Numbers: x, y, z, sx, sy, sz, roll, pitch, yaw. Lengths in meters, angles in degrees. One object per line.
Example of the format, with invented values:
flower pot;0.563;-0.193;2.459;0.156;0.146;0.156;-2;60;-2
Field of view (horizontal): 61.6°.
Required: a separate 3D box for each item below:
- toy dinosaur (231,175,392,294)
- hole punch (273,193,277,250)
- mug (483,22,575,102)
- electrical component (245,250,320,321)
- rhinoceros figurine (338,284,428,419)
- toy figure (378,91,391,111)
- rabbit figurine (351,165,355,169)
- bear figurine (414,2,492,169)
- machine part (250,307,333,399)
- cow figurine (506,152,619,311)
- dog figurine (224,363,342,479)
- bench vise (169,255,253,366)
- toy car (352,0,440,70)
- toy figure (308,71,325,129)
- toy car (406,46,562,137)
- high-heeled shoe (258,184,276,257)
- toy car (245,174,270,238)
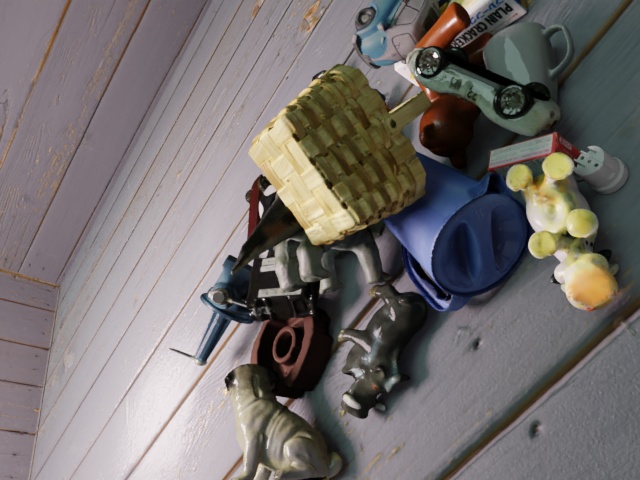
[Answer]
toy dinosaur;-0.002;-0.025;0.770;0.131;0.404;0.192;-17;75;21
hole punch;-0.043;-0.035;0.992;0.142;0.092;0.116;116;160;-64
mug;0.273;-0.215;0.688;0.110;0.080;0.107;-22;67;40
electrical component;-0.057;0.071;0.906;0.134;0.115;0.058;-83;-13;-50
rhinoceros figurine;0.086;0.153;0.743;0.112;0.073;0.190;35;99;47
toy figure;0.100;-0.204;0.945;0.057;0.064;0.154;125;149;-46
rabbit figurine;-0.010;-0.143;1.015;0.173;0.162;0.121;171;105;-74
bear figurine;0.191;-0.212;0.763;0.132;0.120;0.196;-34;46;37
machine part;-0.050;0.185;0.933;0.179;0.056;0.179;-33;45;40
cow figurine;0.260;-0.002;0.564;0.068;0.098;0.167;-23;64;27
dog figurine;-0.059;0.270;0.815;0.121;0.172;0.190;86;179;-58
bench vise;-0.195;0.150;1.073;0.240;0.129;0.224;-62;8;4
toy car;0.133;-0.339;0.835;0.103;0.109;0.161;35;92;33
toy figure;0.000;-0.257;1.115;0.089;0.082;0.180;-34;48;58
toy car;0.194;-0.186;0.654;0.202;0.073;0.056;36;125;27
high-heeled shoe;-0.063;-0.034;1.075;0.145;0.086;0.248;31;99;51
toy car;-0.136;-0.052;1.213;0.089;0.053;0.202;-40;43;54
